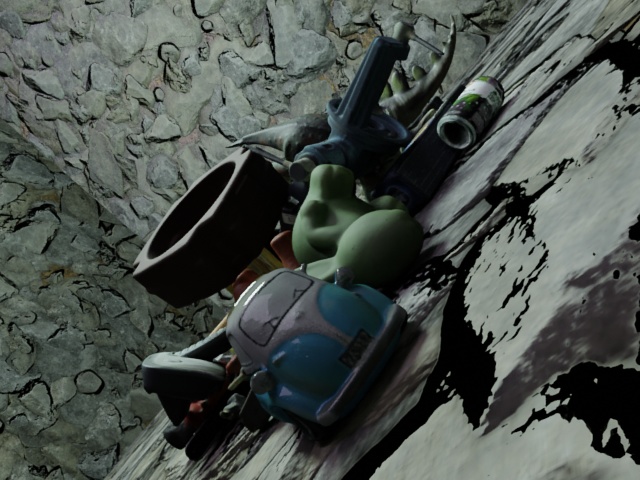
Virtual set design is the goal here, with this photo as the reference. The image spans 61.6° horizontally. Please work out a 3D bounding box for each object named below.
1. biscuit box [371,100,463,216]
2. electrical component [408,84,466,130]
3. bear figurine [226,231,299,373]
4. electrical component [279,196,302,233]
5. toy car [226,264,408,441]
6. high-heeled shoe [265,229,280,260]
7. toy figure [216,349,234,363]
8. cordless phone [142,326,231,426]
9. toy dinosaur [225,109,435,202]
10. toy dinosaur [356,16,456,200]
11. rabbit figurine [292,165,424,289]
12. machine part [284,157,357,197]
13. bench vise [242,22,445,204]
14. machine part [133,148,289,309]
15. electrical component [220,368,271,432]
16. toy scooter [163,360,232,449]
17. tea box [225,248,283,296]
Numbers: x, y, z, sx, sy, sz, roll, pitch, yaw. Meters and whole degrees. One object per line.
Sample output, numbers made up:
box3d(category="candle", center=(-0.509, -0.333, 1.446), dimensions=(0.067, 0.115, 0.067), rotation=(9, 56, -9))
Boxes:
box3d(category="biscuit box", center=(0.147, -0.112, 0.742), dimensions=(0.203, 0.063, 0.059), rotation=(-50, 2, -39))
box3d(category="electrical component", center=(0.222, -0.220, 0.967), dimensions=(0.119, 0.075, 0.048), rotation=(-43, 5, 32))
box3d(category="bear figurine", center=(-0.064, 0.072, 0.647), dimensions=(0.120, 0.132, 0.196), rotation=(-46, -11, 16))
box3d(category="electrical component", center=(-0.002, -0.002, 0.780), dimensions=(0.058, 0.115, 0.134), rotation=(-50, -36, -39))
box3d(category="toy car", center=(-0.016, 0.070, 0.391), dimensions=(0.109, 0.103, 0.161), rotation=(-49, 5, -22))
box3d(category="high-heeled shoe", center=(-0.052, 0.021, 0.907), dimensions=(0.249, 0.086, 0.145), rotation=(-22, 25, -19))
box3d(category="toy figure", center=(-0.186, 0.235, 0.946), dimensions=(0.180, 0.082, 0.089), rotation=(-50, 4, 24))
box3d(category="cordless phone", center=(-0.134, 0.147, 0.709), dimensions=(0.184, 0.088, 0.146), rotation=(-33, 1, -12))
box3d(category="toy dinosaur", center=(0.025, -0.157, 0.907), dimensions=(0.192, 0.405, 0.131), rotation=(97, -177, -60))
box3d(category="toy dinosaur", center=(0.132, -0.225, 1.097), dimensions=(0.471, 0.198, 0.105), rotation=(-43, 9, 18))
box3d(category="rabbit figurine", center=(0.028, 0.005, 0.531), dimensions=(0.159, 0.121, 0.170), rotation=(-53, 18, -7))
box3d(category="machine part", center=(-0.013, -0.107, 1.049), dimensions=(0.179, 0.179, 0.056), rotation=(-49, 10, -8))
box3d(category="bench vise", center=(0.046, -0.152, 0.668), dimensions=(0.223, 0.129, 0.240), rotation=(-14, -43, -47))
box3d(category="machine part", center=(-0.143, -0.016, 0.721), dimensions=(0.201, 0.087, 0.201), rotation=(-24, 33, 38))
box3d(category="electrical component", center=(-0.054, 0.135, 0.501), dimensions=(0.078, 0.045, 0.102), rotation=(-51, -11, -44))
box3d(category="toy scooter", center=(-0.173, 0.235, 0.818), dimensions=(0.135, 0.075, 0.184), rotation=(-49, 6, -10))
box3d(category="tea box", center=(-0.090, 0.067, 0.847), dimensions=(0.068, 0.169, 0.098), rotation=(-48, 1, 10))
